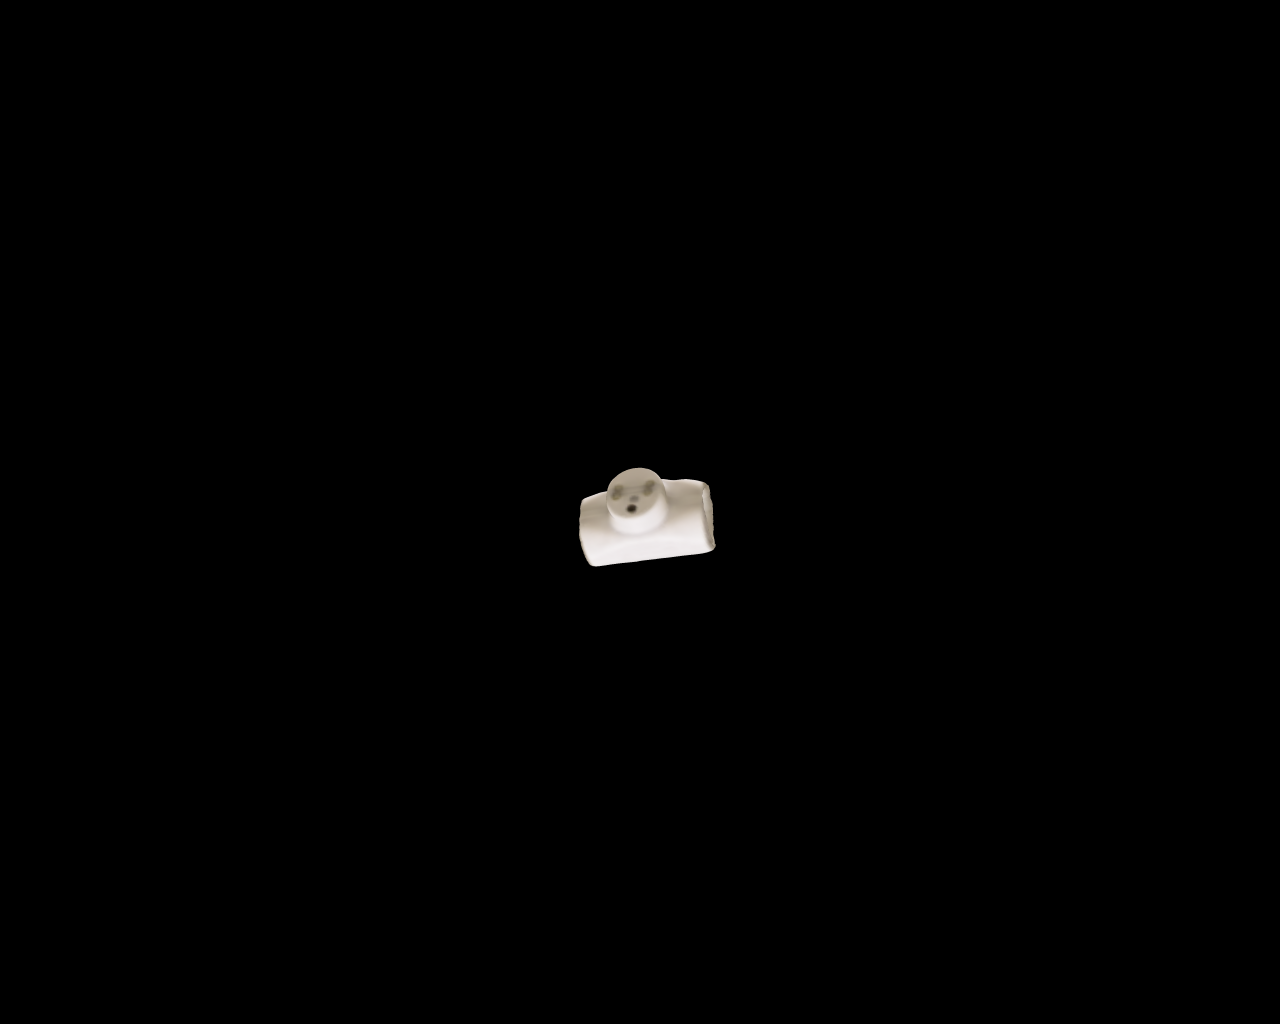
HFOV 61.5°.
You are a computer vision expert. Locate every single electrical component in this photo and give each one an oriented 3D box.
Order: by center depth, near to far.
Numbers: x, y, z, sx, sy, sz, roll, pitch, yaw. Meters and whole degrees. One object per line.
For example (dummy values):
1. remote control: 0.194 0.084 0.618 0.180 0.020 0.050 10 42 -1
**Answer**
1. electrical component: 0.001 -0.003 0.650 0.077 0.044 0.079 -8 -35 11
